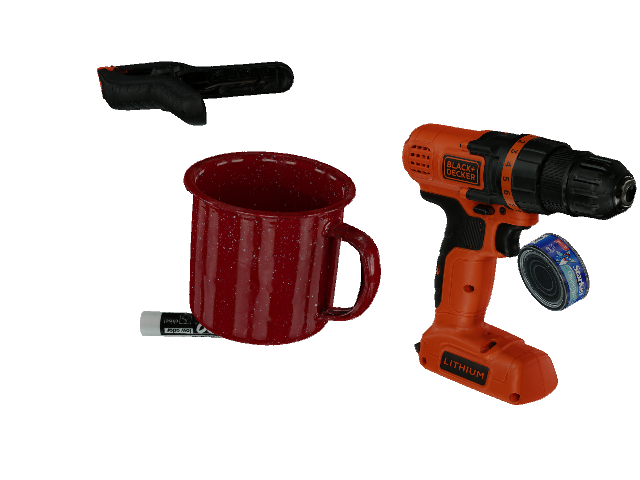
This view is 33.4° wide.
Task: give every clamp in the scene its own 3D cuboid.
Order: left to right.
[{"bbox_3d":[-0.109,-0.127,0.869,0.172,0.039,0.120,18,26,42],"label":"clamp"}]

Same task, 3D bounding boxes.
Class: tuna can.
[{"bbox_3d":[0.264,0.037,1.216,0.033,0.086,0.086,-27,10,-20],"label":"tuna can"}]

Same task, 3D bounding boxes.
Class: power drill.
[{"bbox_3d":[0.134,0.016,0.754,0.057,0.188,0.185,-12,21,-39],"label":"power drill"}]

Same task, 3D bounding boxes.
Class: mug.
[{"bbox_3d":[-0.020,0.008,0.584,0.117,0.081,0.093,17,27,24],"label":"mug"}]

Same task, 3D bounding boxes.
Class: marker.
[{"bbox_3d":[-0.073,0.063,0.795,0.121,0.020,0.020,1,0,6],"label":"marker"}]
